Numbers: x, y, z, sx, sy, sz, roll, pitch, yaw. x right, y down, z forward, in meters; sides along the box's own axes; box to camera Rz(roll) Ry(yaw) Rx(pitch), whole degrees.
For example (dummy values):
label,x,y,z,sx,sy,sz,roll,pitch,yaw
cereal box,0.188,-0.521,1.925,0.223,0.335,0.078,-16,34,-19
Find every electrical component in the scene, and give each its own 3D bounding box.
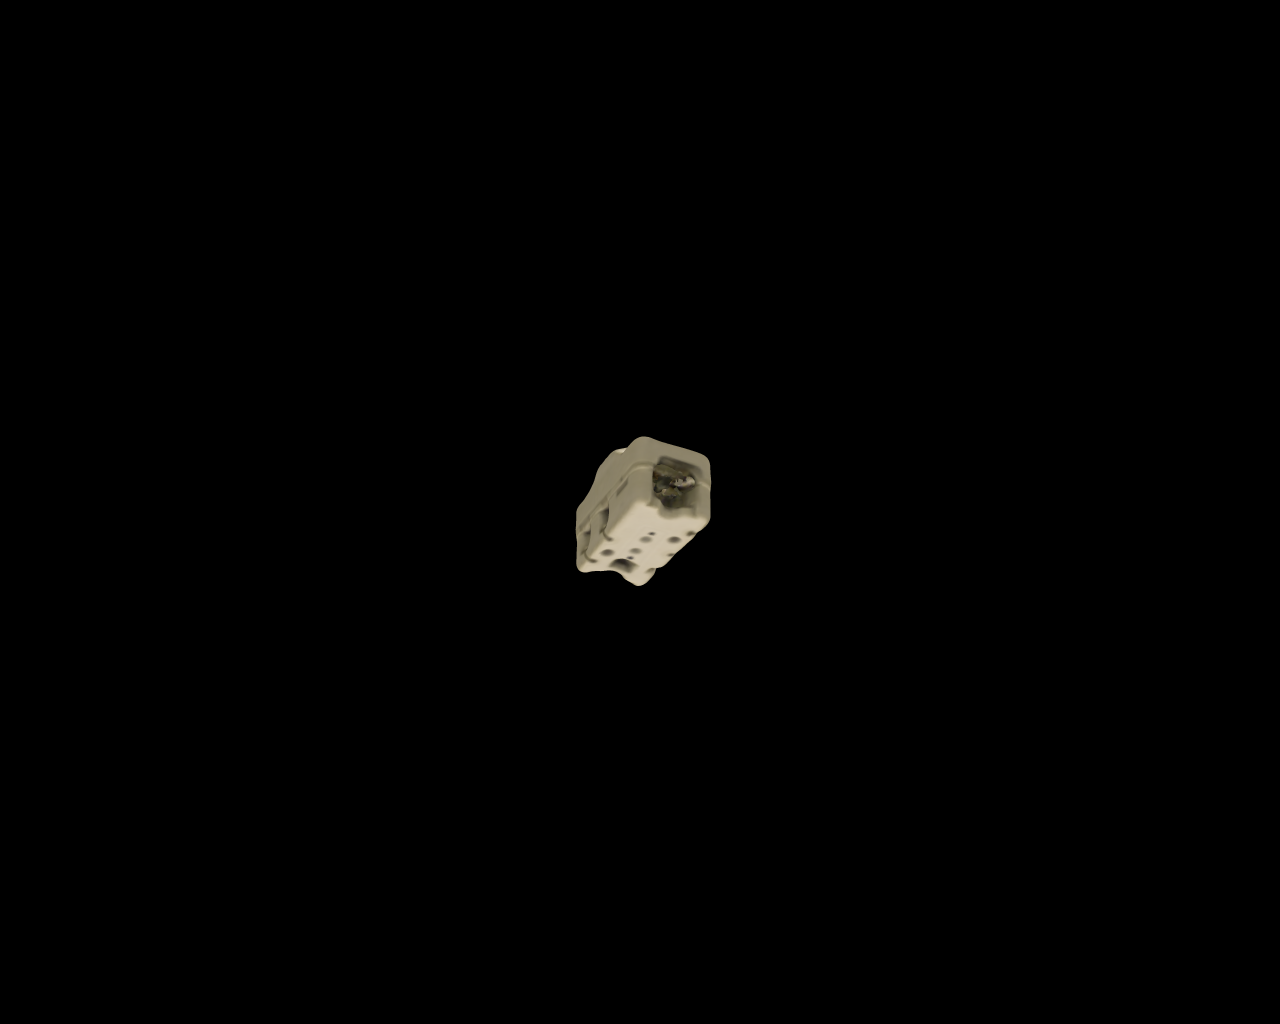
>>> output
label,x,y,z,sx,sy,sz,roll,pitch,yaw
electrical component,0.001,-0.003,0.650,0.050,0.056,0.089,16,-37,-22
